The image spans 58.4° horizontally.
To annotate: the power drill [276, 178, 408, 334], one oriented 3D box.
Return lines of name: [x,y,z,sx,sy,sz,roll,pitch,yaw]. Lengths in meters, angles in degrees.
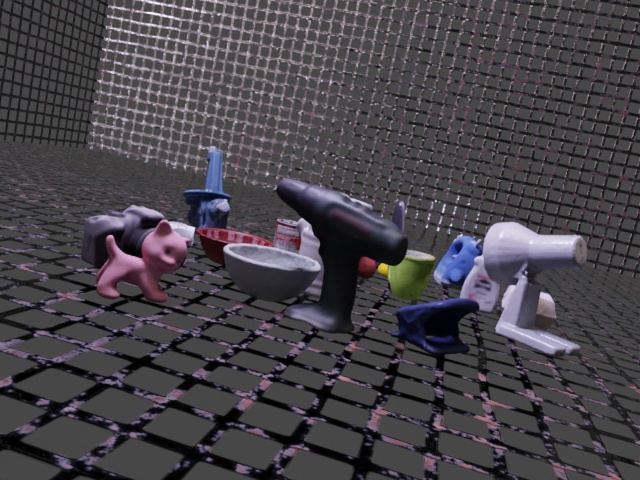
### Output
power drill: [0.013,0.027,0.878,0.228,0.208,0.076,16,9,23]

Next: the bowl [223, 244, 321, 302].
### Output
bowl: [-0.086,0.061,0.969,0.167,0.075,0.167,12,8,-1]

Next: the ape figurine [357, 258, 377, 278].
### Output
ape figurine: [0.103,0.039,1.342,0.078,0.092,0.076,10,8,-15]

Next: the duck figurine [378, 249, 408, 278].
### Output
duck figurine: [0.193,0.052,1.411,0.078,0.086,0.104,7,10,-34]

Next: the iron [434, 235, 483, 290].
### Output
iron: [0.365,0.050,1.491,0.118,0.141,0.258,12,8,-4]

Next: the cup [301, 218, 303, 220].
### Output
cup: [-0.003,-0.012,1.524,0.118,0.095,0.091,8,9,-29]

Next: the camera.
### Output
camera: [-0.302,0.001,0.967,0.136,0.101,0.144,18,10,34]

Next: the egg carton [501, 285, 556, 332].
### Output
egg carton: [0.437,0.144,1.209,0.107,0.069,0.150,14,8,14]

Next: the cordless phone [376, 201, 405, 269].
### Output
cordless phone: [0.200,-0.013,1.522,0.094,0.185,0.147,12,8,-4]

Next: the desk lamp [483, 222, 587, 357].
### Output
desk lamp: [0.396,0.082,1.063,0.118,0.213,0.202,5,11,-41]

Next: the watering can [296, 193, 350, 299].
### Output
watering can: [0.008,0.004,1.082,0.172,0.194,0.101,18,10,33]

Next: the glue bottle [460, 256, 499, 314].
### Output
glue bottle: [0.357,0.069,1.235,0.078,0.173,0.037,13,8,4]

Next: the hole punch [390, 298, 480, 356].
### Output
hole punch: [0.178,0.122,0.890,0.109,0.091,0.100,5,11,-41]

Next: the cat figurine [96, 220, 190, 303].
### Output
cat figurine: [-0.248,0.024,0.824,0.128,0.118,0.067,8,9,-29]

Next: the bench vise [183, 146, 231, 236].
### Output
bench vise: [-0.258,-0.119,1.433,0.206,0.220,0.122,20,11,41]
